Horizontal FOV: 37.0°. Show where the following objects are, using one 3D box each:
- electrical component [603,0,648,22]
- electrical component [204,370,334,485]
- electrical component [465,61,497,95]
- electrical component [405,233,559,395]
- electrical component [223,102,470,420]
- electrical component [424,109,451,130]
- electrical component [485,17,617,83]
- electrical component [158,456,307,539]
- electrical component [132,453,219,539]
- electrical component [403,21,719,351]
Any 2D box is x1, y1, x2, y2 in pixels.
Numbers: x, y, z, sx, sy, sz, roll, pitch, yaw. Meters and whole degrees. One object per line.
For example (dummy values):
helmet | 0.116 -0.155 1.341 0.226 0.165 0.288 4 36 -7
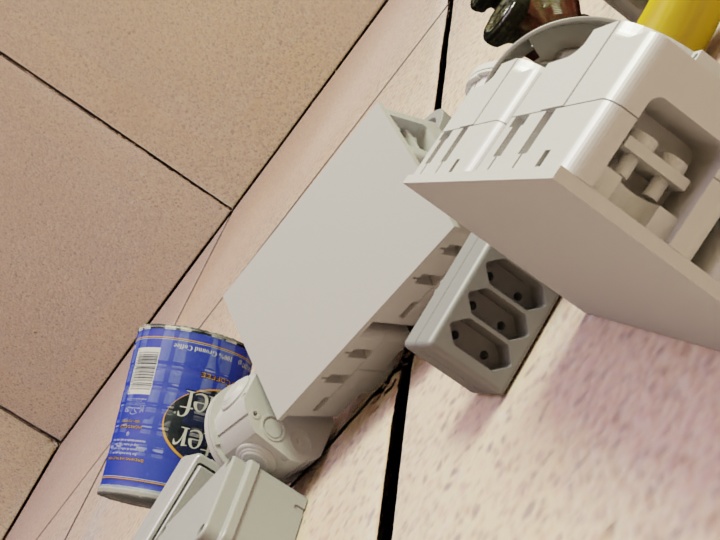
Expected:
electrical component | 0.183 -0.184 0.627 0.055 0.050 0.089 -60 12 -23
electrical component | -0.062 0.107 0.740 0.051 0.080 0.080 -40 19 39
electrical component | 0.094 -0.082 0.635 0.051 0.080 0.080 -64 13 -17
electrical component | 0.062 0.017 0.562 0.083 0.047 0.076 -58 11 -13
electrical component | 0.000 0.000 0.698 0.186 0.060 0.105 -49 53 30
electrical component | 0.051 -0.056 0.782 0.108 0.060 0.108 -52 11 15
electrical component | 0.105 -0.072 0.518 0.099 0.099 0.064 -53 5 14
electrical component | -0.093 0.184 0.702 0.113 0.057 0.078 -48 13 34
electrical component | -0.117 0.180 0.800 0.096 0.062 0.061 -60 12 -22
electrical component | 0.095 -0.028 0.399 0.060 0.105 0.186 -56 11 -3
